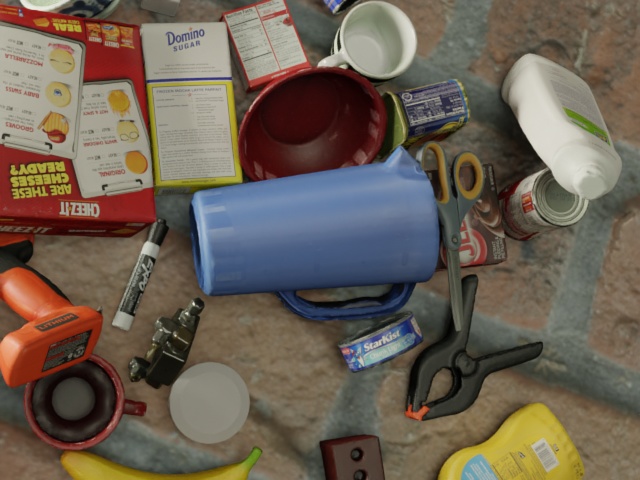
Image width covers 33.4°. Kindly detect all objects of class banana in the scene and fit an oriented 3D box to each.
[{"bbox_3d":[-0.158,0.238,1.061,0.197,0.037,0.069,1,96,-16],"label":"banana"}]

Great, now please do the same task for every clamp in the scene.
[{"bbox_3d":[0.164,0.136,1.163,0.120,0.039,0.171,35,79,-1],"label":"clamp"}]

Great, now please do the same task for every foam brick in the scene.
[{"bbox_3d":[0.036,0.244,1.107,0.053,0.051,0.078,-8,84,-15],"label":"foam brick"}]

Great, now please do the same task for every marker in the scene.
[{"bbox_3d":[-0.183,0.034,1.099,0.020,0.020,0.121,22,77,-10],"label":"marker"}]

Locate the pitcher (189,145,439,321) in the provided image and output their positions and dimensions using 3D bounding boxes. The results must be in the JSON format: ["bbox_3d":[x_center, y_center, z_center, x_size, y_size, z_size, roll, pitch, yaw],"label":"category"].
[{"bbox_3d":[-0.007,0.001,1.101,0.242,0.145,0.149,-7,72,-12],"label":"pitcher"}]

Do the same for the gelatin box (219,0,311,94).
[{"bbox_3d":[-0.060,-0.213,1.161,0.073,0.030,0.089,-21,87,-15],"label":"gelatin box"}]

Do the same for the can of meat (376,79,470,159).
[{"bbox_3d":[0.105,-0.132,1.154,0.083,0.102,0.057,-15,85,-18],"label":"can of meat"}]

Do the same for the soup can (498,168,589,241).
[{"bbox_3d":[0.242,-0.039,1.174,0.068,0.102,0.068,2,81,-14],"label":"soup can"}]

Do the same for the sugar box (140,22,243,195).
[{"bbox_3d":[-0.137,-0.139,1.123,0.093,0.048,0.176,-4,79,-15],"label":"sugar box"}]

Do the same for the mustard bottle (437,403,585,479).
[{"bbox_3d":[0.183,0.261,1.138,0.191,0.058,0.096,-30,90,-17],"label":"mustard bottle"}]

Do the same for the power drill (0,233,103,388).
[{"bbox_3d":[-0.305,0.050,0.975,0.188,0.057,0.184,41,37,23],"label":"power drill"}]

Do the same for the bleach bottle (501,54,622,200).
[{"bbox_3d":[0.256,-0.114,1.122,0.102,0.250,0.068,24,117,-10],"label":"bleach bottle"}]

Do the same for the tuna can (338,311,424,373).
[{"bbox_3d":[0.064,0.107,1.117,0.086,0.086,0.034,-25,90,-16],"label":"tuna can"}]

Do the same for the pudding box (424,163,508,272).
[{"bbox_3d":[0.153,-0.024,1.182,0.090,0.039,0.113,-7,84,-15],"label":"pudding box"}]

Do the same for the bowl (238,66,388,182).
[{"bbox_3d":[-0.014,-0.123,1.121,0.162,0.162,0.055,-8,40,-15],"label":"bowl"}]

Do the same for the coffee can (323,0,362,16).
[{"bbox_3d":[0.014,-0.331,1.159,0.102,0.103,0.140,-38,92,-16],"label":"coffee can"}]

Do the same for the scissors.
[{"bbox_3d":[0.154,-0.011,1.142,0.096,0.016,0.202,-17,91,-33],"label":"scissors"}]

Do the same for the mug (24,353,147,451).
[{"bbox_3d":[-0.227,0.157,1.037,0.117,0.082,0.093,7,80,-13],"label":"mug"}]

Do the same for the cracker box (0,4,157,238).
[{"bbox_3d":[-0.255,-0.113,1.044,0.163,0.072,0.214,2,73,-33],"label":"cracker box"}]
